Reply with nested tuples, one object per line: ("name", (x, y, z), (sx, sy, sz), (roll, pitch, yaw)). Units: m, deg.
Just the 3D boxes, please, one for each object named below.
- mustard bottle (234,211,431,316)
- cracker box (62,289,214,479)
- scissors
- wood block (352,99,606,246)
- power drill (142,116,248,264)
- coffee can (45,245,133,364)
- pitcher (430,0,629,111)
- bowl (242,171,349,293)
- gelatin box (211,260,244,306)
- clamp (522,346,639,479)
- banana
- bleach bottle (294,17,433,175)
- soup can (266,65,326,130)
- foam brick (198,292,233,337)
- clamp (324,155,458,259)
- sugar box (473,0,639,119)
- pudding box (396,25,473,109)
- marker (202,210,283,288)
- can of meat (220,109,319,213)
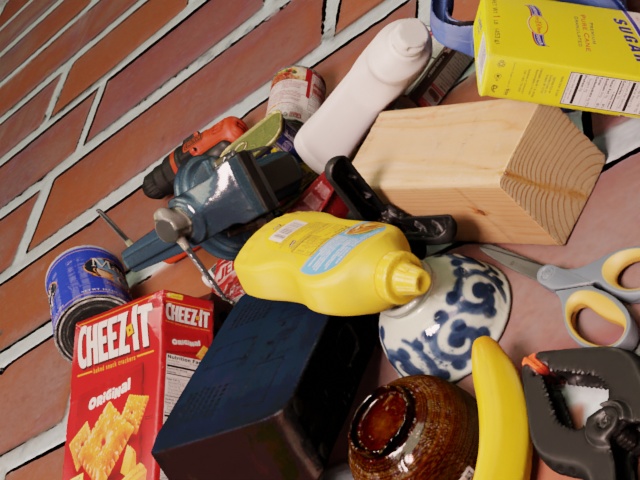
("mustard bottle", (0.018, 0.021, 0.865), (0.096, 0.058, 0.192), (-34, 25, -29))
("cracker box", (-0.182, 0.171, 1.050), (0.164, 0.072, 0.213), (-21, 61, 43))
("scissors", (0.194, 0.019, 0.814), (0.096, 0.016, 0.202), (-45, 30, 9))
("wood block", (0.125, -0.057, 0.919), (0.206, 0.090, 0.090), (4, 60, 55))
("power drill", (-0.174, -0.060, 1.370), (0.185, 0.057, 0.187), (-32, 35, 30))
("coffee can", (-0.282, 0.081, 1.318), (0.103, 0.102, 0.140), (-47, 30, 7))
("pitcher", (0.198, -0.239, 0.974), (0.145, 0.149, 0.242), (-36, 29, 35))
("bowl", (-0.007, 0.001, 1.046), (0.162, 0.055, 0.162), (-51, 10, 13))
("gelatin box", (-0.079, 0.038, 1.158), (0.089, 0.030, 0.073), (-30, 36, 32))
("clamp", (0.187, 0.132, 0.676), (0.164, 0.036, 0.210), (-53, 28, -4))
("banana", (0.112, 0.155, 0.735), (0.037, 0.070, 0.197), (96, -162, -57))
("bleach bottle", (0.047, -0.143, 1.037), (0.102, 0.068, 0.251), (-46, 0, -19))
("soup can", (-0.030, -0.149, 1.260), (0.069, 0.068, 0.102), (-30, 36, 33))
("foam brick", (-0.122, 0.104, 1.120), (0.051, 0.053, 0.078), (-20, 43, 43))
("clamp", (0.050, -0.018, 0.932), (0.039, 0.120, 0.171), (-51, -4, -17))
("sugar box", (0.210, -0.141, 0.825), (0.048, 0.176, 0.093), (96, 179, -46))
("pudding box", (0.104, -0.184, 1.143), (0.090, 0.039, 0.114), (-53, 28, -2))
("marker", (-0.086, 0.009, 1.211), (0.121, 0.020, 0.020), (-43, 30, 15))
("can of meat", (-0.052, -0.083, 1.200), (0.102, 0.083, 0.057), (-35, 33, 27))
